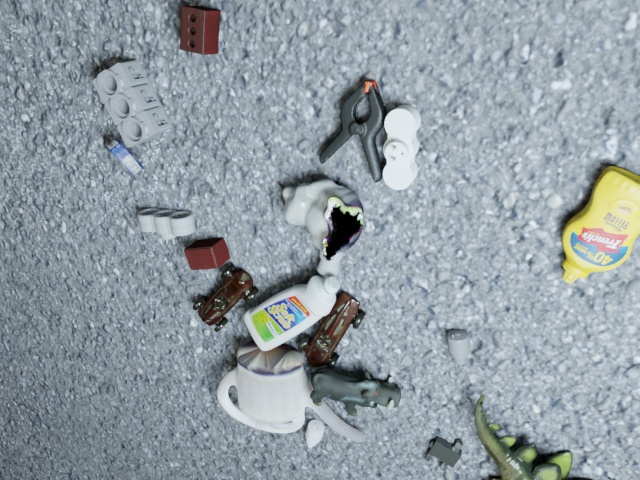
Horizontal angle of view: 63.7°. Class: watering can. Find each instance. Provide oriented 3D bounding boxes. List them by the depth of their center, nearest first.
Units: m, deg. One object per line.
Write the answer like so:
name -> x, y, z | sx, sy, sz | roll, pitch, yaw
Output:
watering can -> -0.068, 0.340, 1.148 | 0.348, 0.106, 0.221 | 5, 112, 12

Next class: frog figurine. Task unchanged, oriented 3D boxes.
frog figurine -> 0.003, -0.048, 0.960 | 0.161, 0.124, 0.135 | 32, 141, 52
